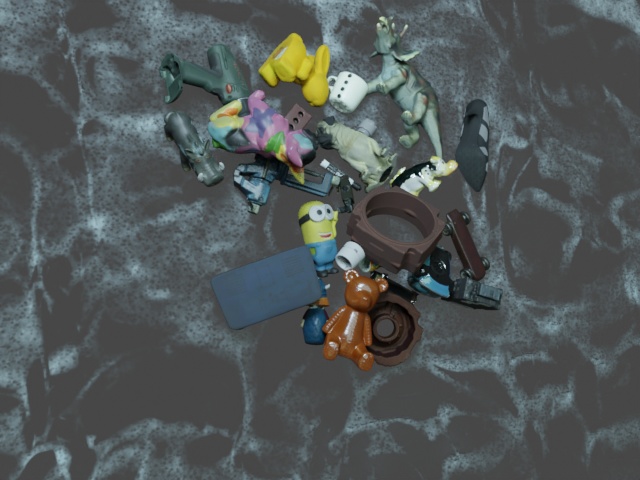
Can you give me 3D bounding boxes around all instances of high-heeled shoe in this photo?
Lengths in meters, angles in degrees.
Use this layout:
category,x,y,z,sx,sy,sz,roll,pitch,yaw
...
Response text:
category,x,y,z,sx,sy,sz,roll,pitch,yaw
high-heeled shoe,0.443,-0.267,1.506,0.145,0.086,0.248,-24,110,-52

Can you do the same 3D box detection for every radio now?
category,x,y,z,sx,sy,sz,roll,pitch,yaw
radio,-0.116,0.106,1.201,0.230,0.073,0.131,-19,89,-7

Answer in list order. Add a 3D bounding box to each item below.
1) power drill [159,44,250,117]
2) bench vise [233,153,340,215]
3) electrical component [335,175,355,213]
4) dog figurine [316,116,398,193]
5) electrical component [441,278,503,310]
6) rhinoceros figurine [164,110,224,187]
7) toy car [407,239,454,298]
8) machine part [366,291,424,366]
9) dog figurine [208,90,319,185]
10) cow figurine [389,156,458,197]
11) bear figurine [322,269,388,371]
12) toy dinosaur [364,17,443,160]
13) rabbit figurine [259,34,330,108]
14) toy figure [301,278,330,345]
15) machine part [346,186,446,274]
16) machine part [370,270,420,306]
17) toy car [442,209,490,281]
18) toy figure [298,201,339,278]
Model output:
category,x,y,z,sx,sy,sz,roll,pitch,yaw
power drill,-0.249,-0.341,1.222,0.207,0.086,0.232,-7,79,-38
bench vise,-0.075,-0.149,1.255,0.241,0.129,0.223,17,71,-7
electrical component,0.058,-0.110,1.316,0.045,0.078,0.102,-11,84,10
dog figurine,0.087,-0.223,1.353,0.191,0.172,0.121,41,84,23
electrical component,0.395,0.139,1.372,0.115,0.134,0.058,17,77,-19
rhinoceros figurine,-0.277,-0.203,1.198,0.073,0.112,0.190,-29,84,-24
toy car,0.267,0.080,1.350,0.109,0.103,0.162,28,47,-21
machine part,0.157,0.210,1.295,0.179,0.056,0.179,0,93,-5
dog figurine,-0.114,-0.204,1.149,0.191,0.108,0.219,-31,67,-14
cow figurine,0.264,-0.165,1.371,0.167,0.068,0.098,-39,89,19
bear figurine,0.084,0.172,1.200,0.120,0.132,0.195,22,95,-8
toy dinosaur,0.242,-0.383,1.417,0.192,0.131,0.404,-43,103,-20
rabbit figurine,-0.042,-0.409,1.331,0.173,0.122,0.162,43,60,-24
toy figure,-0.010,0.167,1.263,0.064,0.058,0.154,11,73,-24
machine part,0.183,-0.030,1.290,0.201,0.087,0.201,32,48,18
machine part,0.181,0.128,1.349,0.139,0.039,0.084,20,68,-14
toy car,0.383,0.016,1.431,0.089,0.053,0.202,-29,96,-26
toy figure,-0.005,-0.003,1.280,0.082,0.089,0.180,-14,97,-59
